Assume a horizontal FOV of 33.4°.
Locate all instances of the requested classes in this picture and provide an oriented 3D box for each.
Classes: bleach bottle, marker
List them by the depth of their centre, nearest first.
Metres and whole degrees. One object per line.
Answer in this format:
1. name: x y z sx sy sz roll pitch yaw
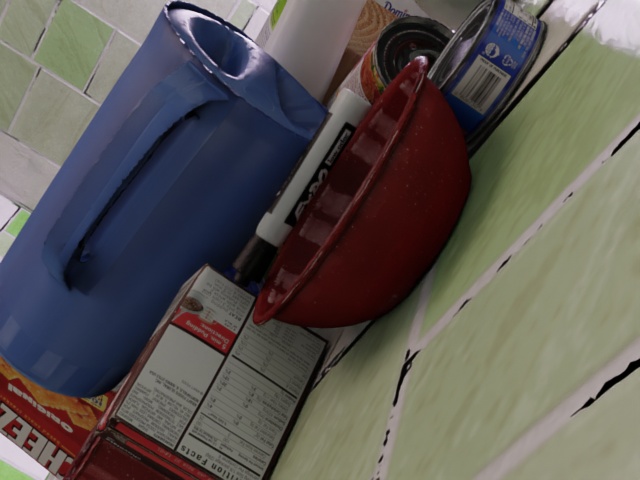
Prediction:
1. marker: -0.012 -0.027 0.583 0.121 0.020 0.020 -57 8 3
2. bleach bottle: -0.013 -0.137 0.745 0.251 0.068 0.102 -61 19 26

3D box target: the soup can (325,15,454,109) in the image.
1. soup can: 0.048 -0.093 0.706 0.068 0.068 0.102 -61 8 -27

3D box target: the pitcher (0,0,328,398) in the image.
1. pitcher: -0.111 -0.016 0.658 0.243 0.149 0.145 -49 38 18

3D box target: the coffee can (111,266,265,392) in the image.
1. coffee can: -0.112 0.056 0.829 0.103 0.103 0.140 -55 -12 16

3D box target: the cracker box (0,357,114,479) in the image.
1. cracker box: -0.236 0.123 0.964 0.072 0.164 0.214 -49 -3 -43

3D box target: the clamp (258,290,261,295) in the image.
1. clamp: -0.005 0.001 0.769 0.171 0.039 0.120 -62 10 -30

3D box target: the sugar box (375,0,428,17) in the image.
1. sugar box: 0.044 -0.175 0.955 0.048 0.093 0.176 -60 8 -12

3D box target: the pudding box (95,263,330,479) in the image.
1. pudding box: -0.056 0.081 0.590 0.039 0.090 0.113 -44 15 54

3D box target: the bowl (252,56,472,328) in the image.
1. bowl: 0.030 -0.012 0.549 0.162 0.055 0.162 -56 8 11

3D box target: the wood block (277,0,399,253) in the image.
1. wood block: 0.004 -0.090 0.885 0.206 0.090 0.090 -51 10 38

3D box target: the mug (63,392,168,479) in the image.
1. mug: -0.115 0.147 0.714 0.093 0.081 0.117 -57 8 -1

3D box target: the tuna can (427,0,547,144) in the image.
1. tuna can: 0.088 -0.096 0.601 0.086 0.033 0.086 -56 8 11
